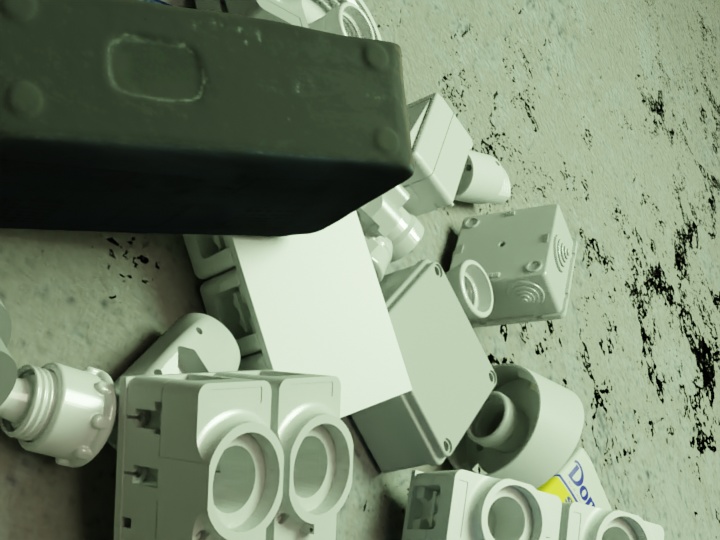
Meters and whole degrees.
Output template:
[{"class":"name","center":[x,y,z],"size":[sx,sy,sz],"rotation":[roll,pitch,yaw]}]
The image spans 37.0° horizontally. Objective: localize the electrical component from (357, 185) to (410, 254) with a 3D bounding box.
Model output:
[{"class":"electrical component","center":[-0.014,-0.043,0.721],"size":[0.078,0.058,0.057],"rotation":[-47,116,-6]}]

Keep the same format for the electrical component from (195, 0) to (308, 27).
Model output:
[{"class":"electrical component","center":[-0.072,-0.186,0.701],"size":[0.050,0.056,0.089],"rotation":[16,50,-50]}]

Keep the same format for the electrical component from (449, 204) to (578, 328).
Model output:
[{"class":"electrical component","center":[0.121,-0.004,0.861],"size":[0.048,0.100,0.099],"rotation":[61,34,-36]}]

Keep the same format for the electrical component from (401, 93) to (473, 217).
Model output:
[{"class":"electrical component","center":[0.040,-0.091,0.821],"size":[0.061,0.062,0.096],"rotation":[50,40,-28]}]

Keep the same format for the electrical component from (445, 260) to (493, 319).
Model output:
[{"class":"electrical component","center":[0.066,0.021,0.809],"size":[0.045,0.055,0.045],"rotation":[28,53,-45]}]

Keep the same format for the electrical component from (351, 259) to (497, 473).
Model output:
[{"class":"electrical component","center":[0.034,0.065,0.744],"size":[0.108,0.056,0.109],"rotation":[62,35,-13]}]

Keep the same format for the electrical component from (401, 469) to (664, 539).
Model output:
[{"class":"electrical component","center":[0.120,0.206,0.725],"size":[0.186,0.060,0.105],"rotation":[20,69,-27]}]

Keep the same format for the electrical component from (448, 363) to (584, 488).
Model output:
[{"class":"electrical component","center":[0.113,0.119,0.793],"size":[0.064,0.099,0.099],"rotation":[34,48,-33]}]

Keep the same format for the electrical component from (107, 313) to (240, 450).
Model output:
[{"class":"electrical component","center":[-0.092,0.076,0.575],"size":[0.079,0.043,0.077],"rotation":[60,36,-16]}]

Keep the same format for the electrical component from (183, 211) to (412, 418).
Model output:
[{"class":"electrical component","center":[-0.042,0.017,0.643],"size":[0.089,0.062,0.150],"rotation":[-16,88,-36]}]

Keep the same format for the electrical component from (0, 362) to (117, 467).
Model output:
[{"class":"electrical component","center":[-0.149,0.064,0.503],"size":[0.062,0.048,0.048],"rotation":[24,55,-39]}]

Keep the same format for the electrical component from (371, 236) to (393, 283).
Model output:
[{"class":"electrical component","center":[0.000,0.000,0.747],"size":[0.035,0.035,0.061],"rotation":[50,41,-28]}]

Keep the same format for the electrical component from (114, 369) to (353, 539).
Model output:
[{"class":"electrical component","center":[-0.061,0.145,0.528],"size":[0.105,0.060,0.186],"rotation":[4,87,-53]}]

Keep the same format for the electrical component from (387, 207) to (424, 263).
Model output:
[{"class":"electrical component","center":[0.018,-0.035,0.784],"size":[0.046,0.040,0.040],"rotation":[49,40,-22]}]

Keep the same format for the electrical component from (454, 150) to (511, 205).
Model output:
[{"class":"electrical component","center":[0.098,-0.078,0.912],"size":[0.081,0.043,0.043],"rotation":[4,71,-53]}]

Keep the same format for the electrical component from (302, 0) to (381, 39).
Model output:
[{"class":"electrical component","center":[-0.025,-0.160,0.765],"size":[0.108,0.060,0.108],"rotation":[28,53,-45]}]
